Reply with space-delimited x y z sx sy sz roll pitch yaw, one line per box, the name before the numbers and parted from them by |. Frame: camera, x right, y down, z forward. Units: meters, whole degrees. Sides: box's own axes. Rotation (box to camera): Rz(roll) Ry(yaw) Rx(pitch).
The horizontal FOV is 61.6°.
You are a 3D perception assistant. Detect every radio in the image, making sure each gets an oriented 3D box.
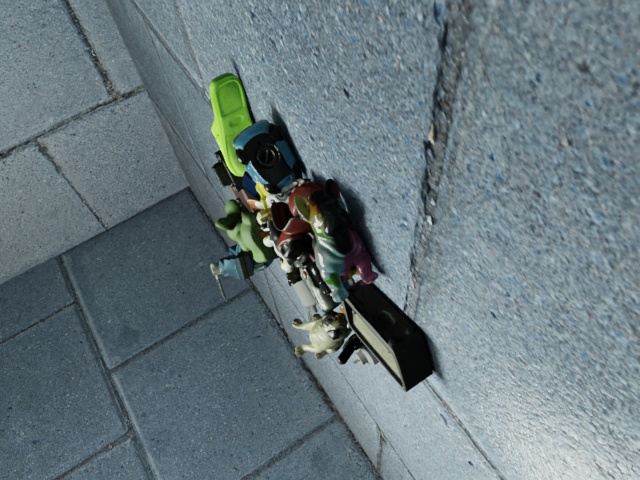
radio | 0.130 0.186 1.107 0.230 0.073 0.130 44 160 47

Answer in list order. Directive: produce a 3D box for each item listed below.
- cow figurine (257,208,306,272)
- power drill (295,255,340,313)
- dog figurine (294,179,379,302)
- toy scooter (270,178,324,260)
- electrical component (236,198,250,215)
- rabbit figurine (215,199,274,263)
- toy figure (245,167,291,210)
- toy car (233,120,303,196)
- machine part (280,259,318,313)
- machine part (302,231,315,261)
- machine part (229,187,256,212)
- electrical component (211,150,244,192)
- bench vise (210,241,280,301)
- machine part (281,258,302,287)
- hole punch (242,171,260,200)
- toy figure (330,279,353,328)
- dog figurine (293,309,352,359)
cow figurine | -0.096 -0.013 1.270 0.167 0.068 0.098 54 164 12
power drill | -0.020 0.078 1.414 0.232 0.086 0.207 59 163 10
dog figurine | 0.021 -0.005 1.042 0.219 0.108 0.192 68 168 -15
toy scooter | -0.051 -0.061 1.120 0.183 0.075 0.135 -58 43 31
electrical component | -0.216 -0.077 1.545 0.063 0.021 0.093 46 160 43
rabbit figurine | -0.197 -0.023 1.395 0.159 0.121 0.170 37 161 -34
toy figure | -0.112 -0.149 1.247 0.180 0.089 0.082 55 139 12
toy car | -0.105 -0.181 1.154 0.161 0.109 0.103 52 -167 -19
machine part | -0.051 0.109 1.596 0.243 0.079 0.079 64 166 -18
machine part | -0.003 -0.004 1.223 0.179 0.056 0.179 54 166 19
machine part | -0.199 -0.145 1.570 0.201 0.087 0.201 60 166 4
electrical component | -0.214 -0.194 1.411 0.114 0.134 0.058 63 167 -22
bench vise | -0.217 0.045 1.533 0.241 0.224 0.128 25 143 64
machine part | -0.081 0.056 1.390 0.139 0.039 0.084 -114 17 -48
hole punch | -0.133 -0.137 1.348 0.116 0.092 0.142 54 163 6
toy figure | 0.065 0.135 1.267 0.154 0.058 0.064 61 146 8
dog figurine | 0.044 0.237 1.387 0.191 0.172 0.121 -23 78 44
